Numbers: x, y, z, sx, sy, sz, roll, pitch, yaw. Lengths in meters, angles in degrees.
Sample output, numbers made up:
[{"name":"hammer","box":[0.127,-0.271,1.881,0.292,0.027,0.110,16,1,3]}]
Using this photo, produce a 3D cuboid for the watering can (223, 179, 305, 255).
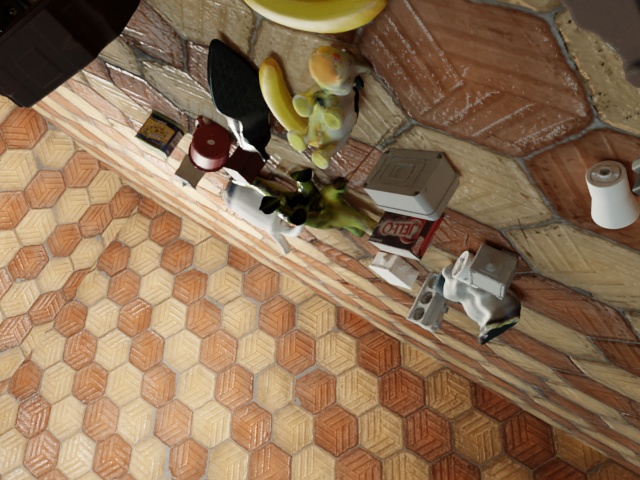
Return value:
[{"name":"watering can","box":[-0.144,-0.069,1.343,0.225,0.106,0.341,31,155,4]}]

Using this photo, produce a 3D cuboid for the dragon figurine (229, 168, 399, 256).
[{"name":"dragon figurine","box":[0.003,-0.056,1.103,0.413,0.123,0.240,23,173,42]}]

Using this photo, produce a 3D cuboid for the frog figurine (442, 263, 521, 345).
[{"name":"frog figurine","box":[0.318,0.110,1.028,0.135,0.122,0.162,37,-155,-57]}]
